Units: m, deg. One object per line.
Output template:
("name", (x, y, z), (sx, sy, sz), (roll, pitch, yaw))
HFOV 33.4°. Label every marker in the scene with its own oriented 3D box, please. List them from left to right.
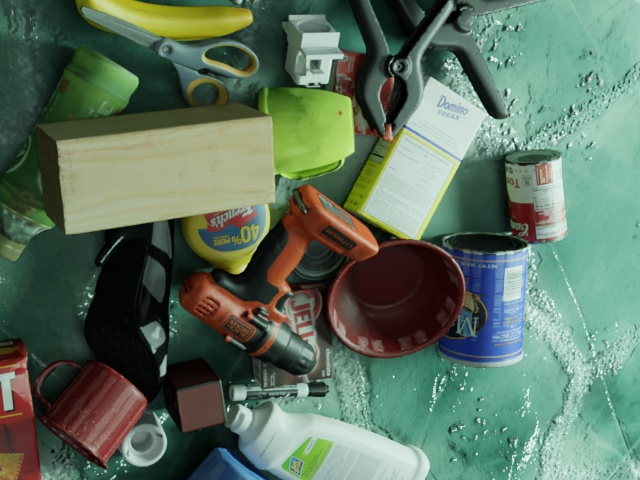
("marker", (-0.046, 0.176, 1.242), (0.121, 0.020, 0.020), (1, 103, -23))

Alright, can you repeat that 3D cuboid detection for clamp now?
("clamp", (0.071, -0.196, 1.152), (0.120, 0.039, 0.171), (12, 98, -16))
("clamp", (0.165, -0.256, 1.209), (0.209, 0.036, 0.164), (30, 82, -22))

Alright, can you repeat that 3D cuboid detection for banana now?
("banana", (-0.164, -0.225, 1.066), (0.197, 0.070, 0.037), (4, 77, -37))

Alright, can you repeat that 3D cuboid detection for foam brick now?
("foam brick", (-0.140, 0.169, 1.169), (0.051, 0.078, 0.053), (-12, 106, -19))

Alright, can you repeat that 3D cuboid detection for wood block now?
("wood block", (-0.156, -0.071, 1.020), (0.205, 0.091, 0.090), (-10, 109, -25))

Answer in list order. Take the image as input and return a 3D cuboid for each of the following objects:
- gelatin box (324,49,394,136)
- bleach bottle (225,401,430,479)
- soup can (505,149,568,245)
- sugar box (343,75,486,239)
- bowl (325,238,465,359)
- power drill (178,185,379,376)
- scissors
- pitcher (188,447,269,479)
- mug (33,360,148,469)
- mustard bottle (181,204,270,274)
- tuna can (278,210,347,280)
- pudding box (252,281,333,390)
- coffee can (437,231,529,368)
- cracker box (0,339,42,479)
("gelatin box", (0.043, -0.163, 1.186), (0.073, 0.030, 0.089), (5, 102, -24))
("bleach bottle", (0.003, 0.248, 1.258), (0.250, 0.068, 0.102), (30, 90, -24))
("soup can", (0.260, -0.053, 1.283), (0.068, 0.069, 0.102), (-14, 108, -19))
("sugar box", (0.108, -0.092, 1.224), (0.093, 0.048, 0.176), (29, 88, -28))
("bowl", (0.081, 0.056, 1.221), (0.162, 0.055, 0.162), (-5, 122, -8))
("power drill", (-0.028, 0.048, 1.130), (0.184, 0.057, 0.188), (35, 105, -31))
("scissors", (-0.157, -0.177, 1.080), (0.201, 0.016, 0.096), (3, 124, -32))
("pitcher", (-0.138, 0.364, 1.194), (0.243, 0.145, 0.149), (-52, 151, -6))
("mug", (-0.244, 0.173, 1.119), (0.117, 0.093, 0.081), (40, 69, -8))
("mustard bottle", (-0.103, -0.034, 1.143), (0.096, 0.058, 0.191), (-14, 109, -26))
("tuna can", (-0.008, 0.001, 1.205), (0.086, 0.034, 0.086), (-6, 105, -21))
("pudding box", (-0.033, 0.108, 1.218), (0.089, 0.039, 0.113), (-7, 106, -21))
("coffee can", (0.193, 0.069, 1.267), (0.102, 0.103, 0.140), (-5, 105, -21))
("cracker box", (-0.372, 0.223, 1.090), (0.164, 0.072, 0.214), (-8, 105, -21))
